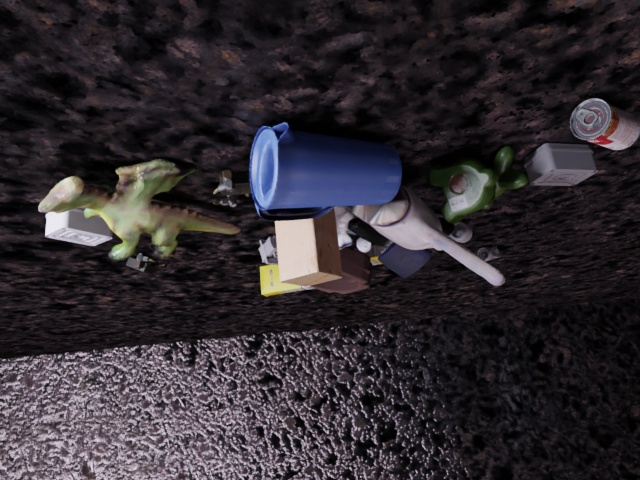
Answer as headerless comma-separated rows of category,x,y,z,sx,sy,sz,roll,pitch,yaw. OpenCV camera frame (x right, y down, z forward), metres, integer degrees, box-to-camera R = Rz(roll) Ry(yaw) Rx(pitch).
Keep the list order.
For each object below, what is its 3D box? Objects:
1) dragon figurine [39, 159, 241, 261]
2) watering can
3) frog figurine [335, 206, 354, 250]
dragon figurine,-0.304,-0.066,0.976,0.411,0.124,0.238,-5,156,-34
watering can,0.188,-0.030,1.009,0.222,0.104,0.352,30,-176,-44
frog figurine,0.003,-0.057,1.131,0.137,0.125,0.156,-2,127,14
